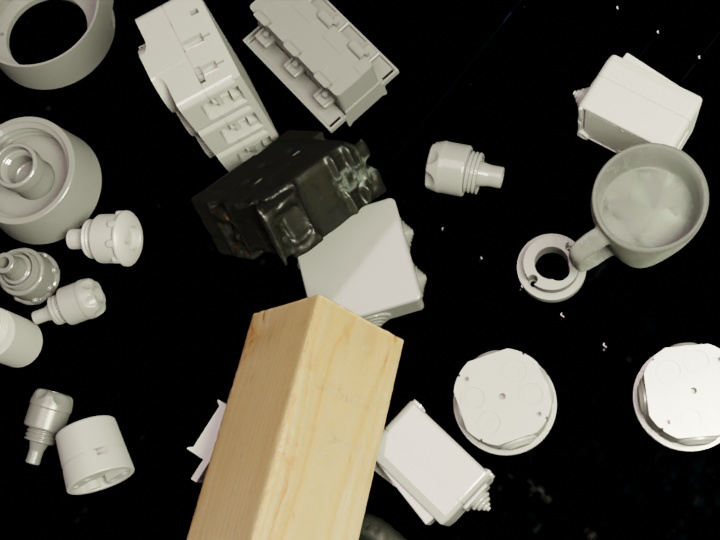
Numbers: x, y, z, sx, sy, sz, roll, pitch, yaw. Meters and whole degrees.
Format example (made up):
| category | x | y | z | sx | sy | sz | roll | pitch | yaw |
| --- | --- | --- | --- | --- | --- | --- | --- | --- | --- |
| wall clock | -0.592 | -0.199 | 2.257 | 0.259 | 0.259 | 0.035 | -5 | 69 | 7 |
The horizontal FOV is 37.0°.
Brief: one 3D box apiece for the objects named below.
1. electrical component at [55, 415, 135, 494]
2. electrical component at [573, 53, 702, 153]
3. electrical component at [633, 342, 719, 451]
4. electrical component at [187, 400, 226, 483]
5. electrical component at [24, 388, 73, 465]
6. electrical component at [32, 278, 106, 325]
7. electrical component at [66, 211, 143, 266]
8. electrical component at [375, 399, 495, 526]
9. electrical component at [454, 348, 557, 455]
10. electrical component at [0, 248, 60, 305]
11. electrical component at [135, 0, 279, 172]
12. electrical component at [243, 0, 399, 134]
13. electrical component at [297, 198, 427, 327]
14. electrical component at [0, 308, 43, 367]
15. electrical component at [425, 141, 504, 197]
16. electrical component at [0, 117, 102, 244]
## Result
| category | x | y | z | sx | sy | sz | roll | pitch | yaw |
| --- | --- | --- | --- | --- | --- | --- | --- | --- | --- |
| electrical component | -0.217 | 0.150 | 0.875 | 0.055 | 0.055 | 0.047 | -24 | 69 | 3 |
| electrical component | 0.219 | -0.129 | 0.863 | 0.096 | 0.061 | 0.061 | 31 | 83 | 16 |
| electrical component | 0.247 | 0.094 | 0.805 | 0.080 | 0.051 | 0.080 | -3 | 75 | 10 |
| electrical component | -0.095 | 0.141 | 0.861 | 0.064 | 0.042 | 0.081 | 30 | 83 | 12 |
| electrical component | -0.264 | 0.132 | 0.898 | 0.035 | 0.035 | 0.061 | 14 | 81 | 13 |
| electrical component | -0.251 | 0.031 | 0.921 | 0.061 | 0.035 | 0.035 | -20 | 73 | 7 |
| electrical component | -0.222 | -0.027 | 0.927 | 0.062 | 0.048 | 0.048 | 0 | 76 | 17 |
| electrical component | 0.057 | 0.155 | 0.819 | 0.096 | 0.061 | 0.061 | 43 | 86 | 17 |
| electrical component | 0.111 | 0.101 | 0.828 | 0.080 | 0.051 | 0.080 | -3 | 75 | 10 |
| electrical component | -0.290 | 0.001 | 0.921 | 0.048 | 0.062 | 0.048 | -3 | 75 | 10 |
| electrical component | -0.123 | -0.148 | 0.884 | 0.062 | 0.150 | 0.089 | -28 | 72 | 1 |
| electrical component | -0.037 | -0.189 | 0.924 | 0.079 | 0.063 | 0.121 | -42 | 73 | -2 |
| electrical component | 0.000 | 0.000 | 0.876 | 0.100 | 0.048 | 0.099 | -17 | 73 | 6 |
| electrical component | -0.305 | 0.054 | 0.901 | 0.043 | 0.081 | 0.043 | -3 | 75 | 10 |
| electrical component | 0.087 | -0.081 | 0.884 | 0.062 | 0.043 | 0.043 | 12 | 78 | 12 |
| electrical component | -0.290 | -0.082 | 0.944 | 0.108 | 0.060 | 0.108 | -2 | 75 | 9 |
